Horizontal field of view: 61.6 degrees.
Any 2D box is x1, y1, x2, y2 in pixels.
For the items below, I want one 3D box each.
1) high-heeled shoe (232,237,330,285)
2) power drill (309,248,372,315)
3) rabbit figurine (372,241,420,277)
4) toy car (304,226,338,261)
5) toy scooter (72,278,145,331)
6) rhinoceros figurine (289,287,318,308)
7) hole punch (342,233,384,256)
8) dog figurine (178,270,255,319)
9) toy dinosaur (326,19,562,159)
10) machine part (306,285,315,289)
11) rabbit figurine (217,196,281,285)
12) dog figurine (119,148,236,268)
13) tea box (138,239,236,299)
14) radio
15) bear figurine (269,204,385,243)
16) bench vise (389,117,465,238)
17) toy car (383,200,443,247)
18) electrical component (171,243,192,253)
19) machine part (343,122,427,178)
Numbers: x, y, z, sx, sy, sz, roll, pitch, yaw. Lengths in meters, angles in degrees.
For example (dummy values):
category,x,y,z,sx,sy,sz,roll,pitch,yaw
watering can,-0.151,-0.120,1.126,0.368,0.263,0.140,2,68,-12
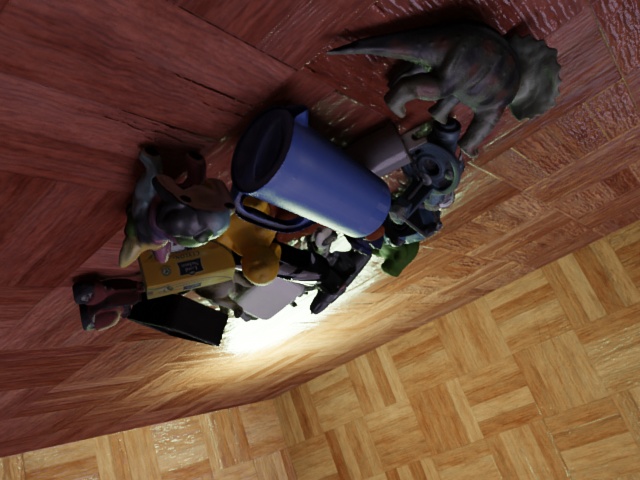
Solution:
category,x,y,z,sx,sy,sz,roll,pitch,yaw
high-heeled shoe,-0.104,0.055,1.157,0.249,0.086,0.145,-4,142,5
power drill,0.040,0.103,1.366,0.232,0.086,0.207,-49,163,0
rabbit figurine,0.175,-0.002,1.321,0.159,0.121,0.170,-35,141,23
toy car,-0.002,-0.004,1.196,0.056,0.073,0.201,-20,159,-12
toy scooter,-0.431,0.127,1.114,0.135,0.075,0.183,-11,153,-23
rhinoceros figurine,-0.087,0.133,1.469,0.190,0.073,0.112,-13,147,-16
hole punch,0.095,-0.034,1.168,0.092,0.116,0.142,-35,157,12
dog figurine,-0.260,0.084,1.180,0.190,0.121,0.172,27,160,-27
toy dinosaur,0.208,-0.242,0.762,0.404,0.131,0.192,10,131,-47
machine part,-0.087,0.103,1.396,0.139,0.084,0.039,-11,-168,-2
rabbit figurine,-0.127,0.011,0.977,0.122,0.173,0.162,-23,155,-6
dog figurine,-0.230,-0.019,0.810,0.108,0.192,0.219,-9,142,-43
tea box,-0.258,0.042,1.033,0.170,0.098,0.068,-14,158,-23
radio,-0.310,0.166,1.155,0.131,0.073,0.230,31,158,-36
bear figurine,0.008,-0.048,1.034,0.196,0.132,0.120,-19,124,-16
bench vise,0.194,-0.105,1.008,0.240,0.129,0.223,-49,166,-32
toy car,0.213,-0.051,1.212,0.162,0.109,0.103,-16,-179,44
electrical component,-0.263,-0.016,0.952,0.075,0.048,0.119,-14,158,-20
machine part,0.069,-0.133,0.940,0.243,0.079,0.079,-25,159,14
